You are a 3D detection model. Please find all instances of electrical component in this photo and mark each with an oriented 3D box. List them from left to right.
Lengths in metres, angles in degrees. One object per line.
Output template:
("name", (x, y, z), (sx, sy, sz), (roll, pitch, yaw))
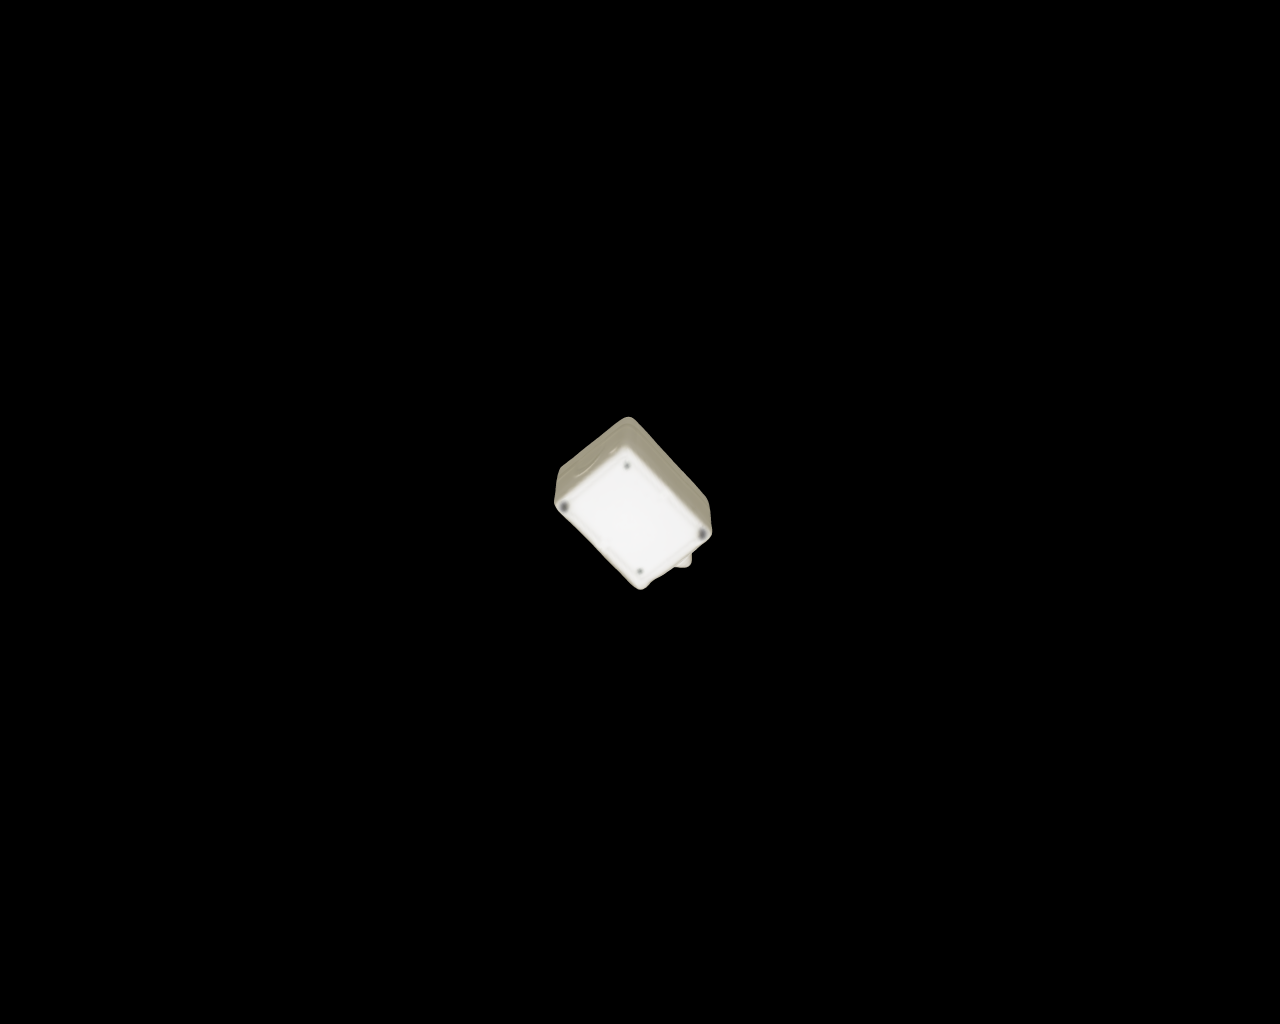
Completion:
("electrical component", (0.001, -0.003, 0.650), (0.061, 0.096, 0.061), (-38, 20, 16))
